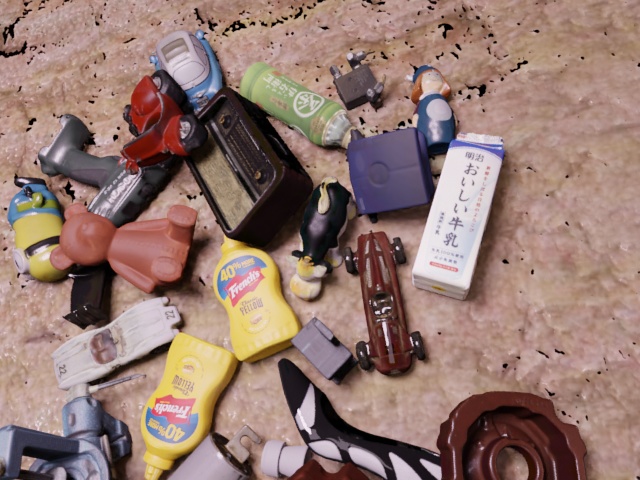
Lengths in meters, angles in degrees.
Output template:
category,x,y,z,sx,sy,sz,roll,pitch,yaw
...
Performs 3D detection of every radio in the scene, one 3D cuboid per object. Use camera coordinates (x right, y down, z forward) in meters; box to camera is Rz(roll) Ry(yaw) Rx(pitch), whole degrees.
category,x,y,z,sx,sy,sz,roll,pitch,yaw
radio,-0.115,-0.113,0.797,0.131,0.073,0.230,-45,57,17

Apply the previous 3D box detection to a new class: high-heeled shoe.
category,x,y,z,sx,sy,sz,roll,pitch,yaw
high-heeled shoe,0.057,0.228,0.674,0.145,0.086,0.249,-32,73,-2

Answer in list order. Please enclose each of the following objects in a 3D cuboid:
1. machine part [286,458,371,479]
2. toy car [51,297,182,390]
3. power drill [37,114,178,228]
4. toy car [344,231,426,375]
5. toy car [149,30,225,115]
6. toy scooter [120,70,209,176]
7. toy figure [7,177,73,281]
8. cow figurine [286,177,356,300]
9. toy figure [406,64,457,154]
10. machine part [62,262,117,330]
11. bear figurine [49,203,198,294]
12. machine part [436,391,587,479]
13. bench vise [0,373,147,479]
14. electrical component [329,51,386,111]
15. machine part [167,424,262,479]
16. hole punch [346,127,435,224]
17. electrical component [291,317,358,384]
category,x,y,z,sx,sy,sz,roll,pitch,yaw
machine part,0.007,0.368,0.597,0.201,0.087,0.201,45,100,8
toy car,-0.296,0.152,0.787,0.202,0.056,0.073,-27,68,2
power drill,-0.345,-0.134,0.893,0.207,0.086,0.232,27,80,12
toy car,0.085,0.081,0.734,0.089,0.053,0.202,-11,70,11
toy car,-0.228,-0.292,0.904,0.109,0.102,0.162,-27,66,3
toy scooter,-0.253,-0.171,0.816,0.135,0.075,0.184,-38,56,7
toy figure,-0.451,-0.019,0.868,0.089,0.082,0.180,-20,66,7
cow figurine,0.000,-0.001,0.756,0.068,0.098,0.167,15,74,10
toy figure,0.172,-0.206,0.814,0.058,0.064,0.154,-30,58,51
machine part,-0.347,0.070,0.819,0.084,0.039,0.139,-12,44,3
bear figurine,-0.287,0.000,0.778,0.196,0.132,0.120,18,66,-11
machine part,0.219,0.261,0.617,0.179,0.056,0.179,3,66,-7
bench vise,-0.311,0.262,0.646,0.129,0.240,0.224,-12,59,9
electrical component,0.063,-0.254,0.859,0.078,0.045,0.102,-19,68,4
machine part,-0.171,0.334,0.685,0.079,0.079,0.243,41,84,21
hole punch,0.098,-0.095,0.752,0.116,0.092,0.142,-11,98,11
electrical component,0.005,0.141,0.693,0.075,0.119,0.048,42,84,19
